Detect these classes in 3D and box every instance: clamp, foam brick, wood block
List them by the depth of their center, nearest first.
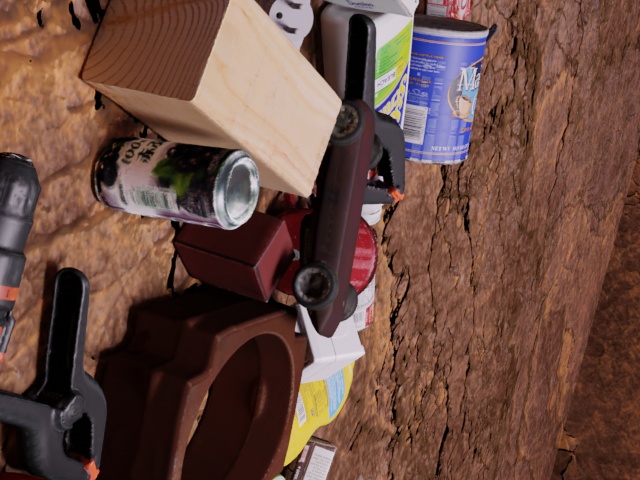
[{"bbox_3d":[-0.180,0.103,0.737,0.120,0.039,0.171,-53,152,-28],"label":"clamp"},{"bbox_3d":[-0.069,-0.110,0.779,0.206,0.091,0.090,37,70,-64],"label":"wood block"},{"bbox_3d":[-0.069,0.008,0.869,0.051,0.078,0.053,-60,155,-28],"label":"foam brick"},{"bbox_3d":[0.032,-0.099,0.979,0.164,0.036,0.209,-53,142,2],"label":"clamp"}]

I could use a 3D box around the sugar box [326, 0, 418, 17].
[{"bbox_3d":[0.063,-0.292,0.950,0.048,0.093,0.176,25,82,-64],"label":"sugar box"}]

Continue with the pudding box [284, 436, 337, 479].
[{"bbox_3d":[-0.018,0.252,1.127,0.113,0.039,0.090,115,-6,-82],"label":"pudding box"}]

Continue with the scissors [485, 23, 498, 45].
[{"bbox_3d":[0.168,-0.219,1.212,0.202,0.016,0.096,120,-16,-61],"label":"scissors"}]

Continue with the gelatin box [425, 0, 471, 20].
[{"bbox_3d":[0.148,-0.286,1.211,0.073,0.030,0.089,-48,145,-45],"label":"gelatin box"}]

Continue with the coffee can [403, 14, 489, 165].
[{"bbox_3d":[0.117,-0.161,1.133,0.102,0.103,0.140,-28,129,-58],"label":"coffee can"}]

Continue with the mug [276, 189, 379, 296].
[{"bbox_3d":[-0.007,0.001,1.002,0.081,0.093,0.117,6,68,-60],"label":"mug"}]

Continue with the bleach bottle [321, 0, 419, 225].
[{"bbox_3d":[0.050,-0.125,1.061,0.102,0.068,0.251,-44,145,-38],"label":"bleach bottle"}]

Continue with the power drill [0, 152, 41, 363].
[{"bbox_3d":[-0.229,0.028,0.559,0.187,0.057,0.184,20,86,-66],"label":"power drill"}]

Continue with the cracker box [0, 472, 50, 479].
[{"bbox_3d":[-0.115,0.242,0.737,0.213,0.164,0.072,50,51,-40],"label":"cracker box"}]

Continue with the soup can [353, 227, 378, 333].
[{"bbox_3d":[0.024,0.038,1.099,0.068,0.069,0.102,-44,143,-48],"label":"soup can"}]

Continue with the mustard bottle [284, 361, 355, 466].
[{"bbox_3d":[-0.014,0.148,1.089,0.191,0.058,0.096,-32,110,-57],"label":"mustard bottle"}]
